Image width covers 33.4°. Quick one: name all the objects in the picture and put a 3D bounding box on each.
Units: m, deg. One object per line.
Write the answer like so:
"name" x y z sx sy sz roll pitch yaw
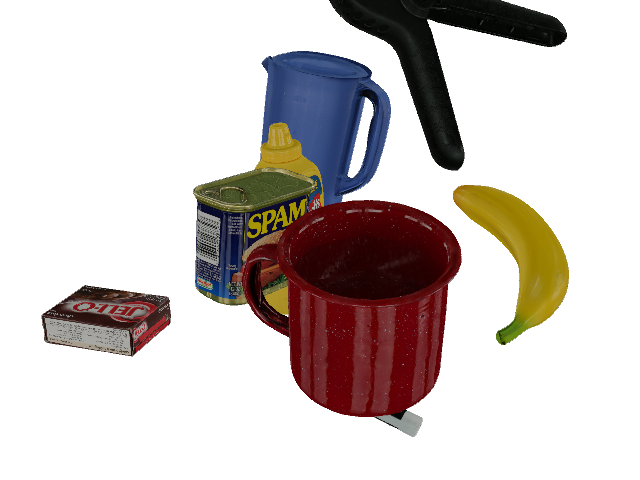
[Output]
"can of meat" -0.053 -0.004 0.845 0.058 0.084 0.101 20 26 35
"pudding box" -0.235 0.087 1.176 0.114 0.039 0.090 4 20 19
"pitcher" -0.008 -0.115 1.380 0.144 0.243 0.149 2 23 -17
"clamp" 0.066 -0.159 0.767 0.210 0.164 0.036 37 -28 -6
"mustard bottle" -0.033 -0.027 1.096 0.058 0.191 0.096 12 29 36
"marker" 0.032 0.138 0.941 0.121 0.020 0.020 25 7 16
"banana" 0.155 0.005 0.850 0.069 0.037 0.198 -6 35 0
"mug" 0.013 0.035 0.561 0.117 0.081 0.093 11 36 16
